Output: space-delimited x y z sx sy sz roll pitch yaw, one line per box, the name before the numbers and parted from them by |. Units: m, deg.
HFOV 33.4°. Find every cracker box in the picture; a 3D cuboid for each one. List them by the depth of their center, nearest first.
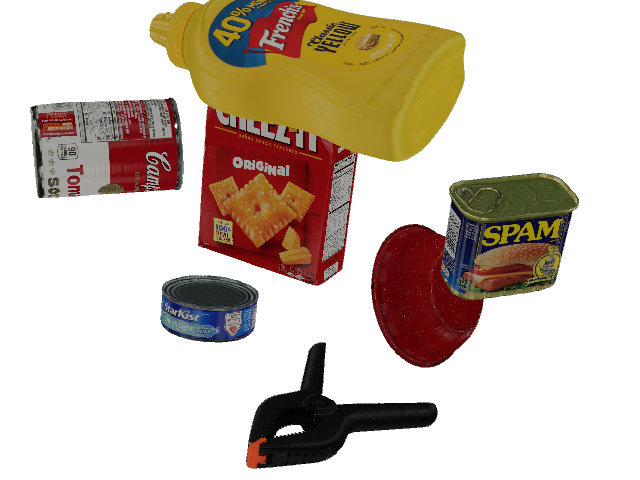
cracker box | -0.049 -0.073 1.190 0.164 0.214 0.072 19 29 23

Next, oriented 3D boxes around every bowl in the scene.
bowl | 0.130 0.058 1.175 0.161 0.162 0.055 0 -8 -44

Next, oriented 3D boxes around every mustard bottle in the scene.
mustard bottle | -0.018 -0.106 0.628 0.192 0.058 0.096 18 48 24

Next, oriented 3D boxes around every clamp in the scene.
clamp | 0.009 0.178 1.072 0.165 0.036 0.209 21 29 26

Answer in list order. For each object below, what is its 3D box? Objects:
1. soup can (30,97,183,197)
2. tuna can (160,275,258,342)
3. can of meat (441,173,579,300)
soup can | -0.155 -0.067 0.771 0.102 0.068 0.069 -5 1 -15
tuna can | -0.099 0.060 0.948 0.086 0.034 0.086 6 16 -2
can of meat | 0.152 -0.002 0.877 0.102 0.084 0.057 -6 36 -15
